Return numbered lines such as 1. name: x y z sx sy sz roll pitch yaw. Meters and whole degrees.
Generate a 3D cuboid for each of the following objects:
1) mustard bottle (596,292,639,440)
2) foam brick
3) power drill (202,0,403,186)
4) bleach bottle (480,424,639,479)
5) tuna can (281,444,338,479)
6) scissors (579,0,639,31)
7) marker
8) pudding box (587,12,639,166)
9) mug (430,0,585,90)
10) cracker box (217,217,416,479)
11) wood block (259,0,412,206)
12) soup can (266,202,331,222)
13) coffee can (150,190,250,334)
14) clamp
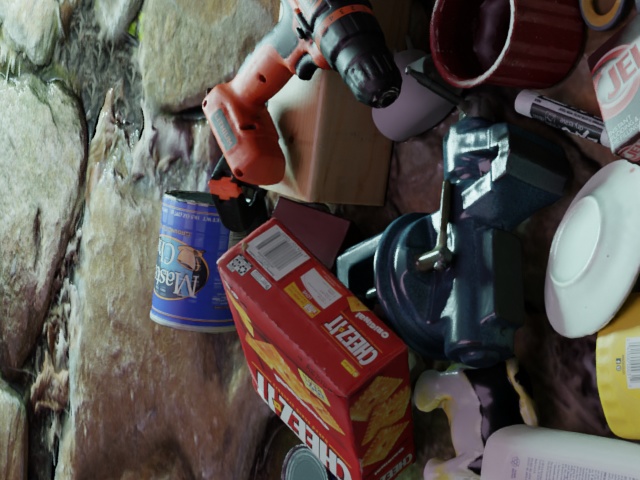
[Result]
1. mustard bottle: 0.257 0.072 0.643 0.192 0.058 0.096 -15 69 55
2. foam brick: -0.006 0.001 0.966 0.078 0.053 0.051 20 78 21
3. power drill: -0.018 -0.134 0.902 0.188 0.057 0.184 -50 51 34
4. bleach bottle: 0.219 0.185 0.674 0.251 0.067 0.102 4 94 46
5. tuna can: -0.001 0.241 1.039 0.086 0.033 0.086 -3 87 56
6. scissors: 0.211 -0.237 0.759 0.096 0.016 0.202 -29 66 52
7. marker: 0.191 -0.082 0.764 0.121 0.020 0.020 31 114 42
8. pudding box: 0.229 -0.114 0.684 0.114 0.039 0.090 -42 39 40
9. mug: 0.136 -0.160 0.808 0.117 0.081 0.093 26 110 53
10. cracker box: 0.000 0.107 0.887 0.164 0.072 0.214 43 159 29
11. wood block: 0.013 -0.142 0.982 0.091 0.090 0.206 20 105 53
12. soup can: -0.010 0.022 1.028 0.069 0.068 0.102 -42 56 47
13. coffee can: -0.128 0.022 1.173 0.103 0.102 0.140 19 105 55
14. clamp: -0.068 -0.069 1.051 0.210 0.036 0.164 -4 -79 -81
